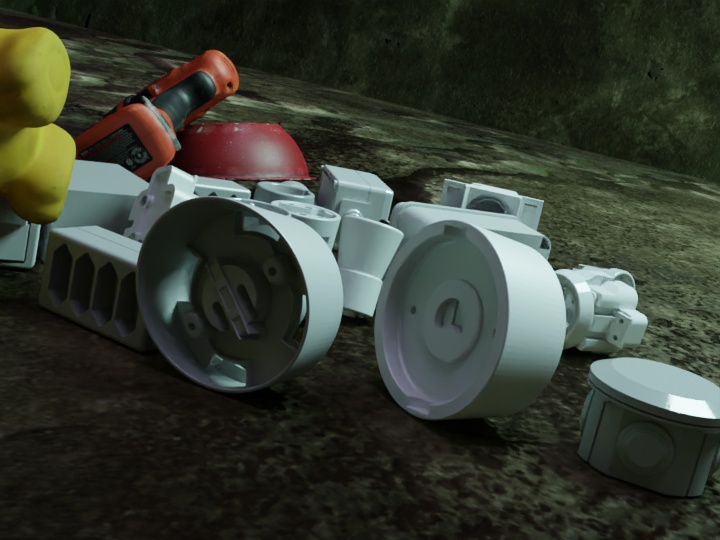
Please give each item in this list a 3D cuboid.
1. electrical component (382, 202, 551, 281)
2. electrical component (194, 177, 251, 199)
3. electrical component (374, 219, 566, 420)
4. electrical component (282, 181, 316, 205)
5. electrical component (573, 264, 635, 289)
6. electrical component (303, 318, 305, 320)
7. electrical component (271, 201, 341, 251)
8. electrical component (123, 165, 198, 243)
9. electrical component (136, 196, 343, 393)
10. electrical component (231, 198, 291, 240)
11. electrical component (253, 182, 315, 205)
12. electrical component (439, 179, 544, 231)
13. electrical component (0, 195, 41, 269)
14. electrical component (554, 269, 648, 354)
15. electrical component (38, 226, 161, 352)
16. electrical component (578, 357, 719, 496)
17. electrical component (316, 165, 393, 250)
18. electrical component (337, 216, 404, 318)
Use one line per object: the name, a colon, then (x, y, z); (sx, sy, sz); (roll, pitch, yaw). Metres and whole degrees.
electrical component: (0.075, -0.004, 0.799); (0.113, 0.078, 0.057); (6, 17, -28)
electrical component: (-0.137, -0.054, 0.876); (0.066, 0.047, 0.077); (5, 13, -31)
electrical component: (0.065, 0.030, 0.592); (0.060, 0.108, 0.108); (11, 12, -36)
electrical component: (-0.064, -0.060, 0.982); (0.043, 0.043, 0.062); (10, 12, -12)
electrical component: (0.208, 0.016, 0.931); (0.040, 0.040, 0.046); (3, 11, -37)
electrical component: (-0.053, 0.007, 0.711); (0.062, 0.048, 0.048); (7, 12, 6)
electrical component: (-0.047, -0.024, 0.836); (0.055, 0.047, 0.055); (12, 13, -3)
electrical component: (-0.118, -0.022, 0.714); (0.057, 0.078, 0.058); (27, -20, -36)
electrical component: (-0.061, 0.013, 0.555); (0.099, 0.099, 0.064); (20, 9, 29)
electrical component: (-0.054, 0.001, 0.659); (0.079, 0.077, 0.044); (7, 14, -23)
electrical component: (-0.067, -0.046, 0.908); (0.055, 0.047, 0.055); (12, 13, -3)
electrical component: (0.105, -0.046, 0.875); (0.081, 0.042, 0.064); (14, 12, 6)
electrical component: (-0.250, -0.040, 0.676); (0.096, 0.061, 0.061); (7, 14, -23)
electrical component: (0.160, 0.030, 0.784); (0.057, 0.058, 0.078); (5, 19, -36)
electrical component: (-0.128, 0.008, 0.626); (0.083, 0.047, 0.076); (20, 15, 28)
electrical component: (0.158, 0.082, 0.576); (0.080, 0.051, 0.080); (12, 13, -3)
electrical component: (-0.004, -0.052, 0.961); (0.061, 0.061, 0.096); (10, 13, -13)
electrical component: (0.000, 0.000, 0.737); (0.044, 0.065, 0.044); (16, -5, 2)
